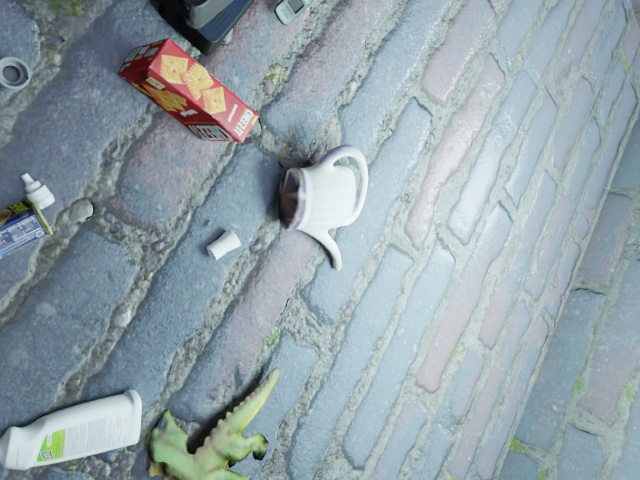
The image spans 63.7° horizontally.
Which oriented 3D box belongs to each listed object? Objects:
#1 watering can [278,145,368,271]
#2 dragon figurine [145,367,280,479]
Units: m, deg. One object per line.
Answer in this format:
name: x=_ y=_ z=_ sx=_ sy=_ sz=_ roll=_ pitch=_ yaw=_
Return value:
watering can: x=0.004 y=-0.062 z=1.226 sx=0.225 sy=0.106 sz=0.341 roll=-4 pitch=120 yaw=-29
dragon figurine: x=-0.251 y=0.442 z=1.109 sx=0.240 sy=0.121 sz=0.416 roll=32 pitch=68 yaw=-31
